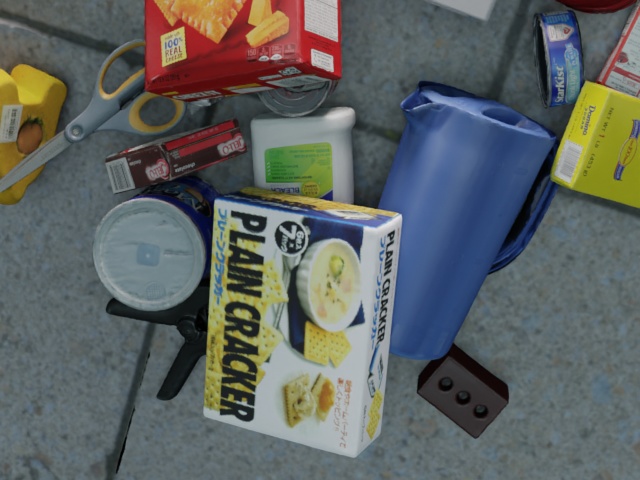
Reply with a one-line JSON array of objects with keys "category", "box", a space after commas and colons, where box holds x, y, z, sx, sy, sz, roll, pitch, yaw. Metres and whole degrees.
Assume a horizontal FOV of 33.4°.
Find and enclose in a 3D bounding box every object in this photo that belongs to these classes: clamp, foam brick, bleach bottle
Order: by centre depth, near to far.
[{"category": "bleach bottle", "box": [-0.007, 0.001, 1.035, 0.103, 0.068, 0.251, -3, 104, 11]}, {"category": "foam brick", "box": [0.141, 0.148, 1.056, 0.078, 0.051, 0.053, 37, 104, -3]}, {"category": "clamp", "box": [-0.134, 0.079, 1.068, 0.172, 0.039, 0.120, -35, 100, 25]}]

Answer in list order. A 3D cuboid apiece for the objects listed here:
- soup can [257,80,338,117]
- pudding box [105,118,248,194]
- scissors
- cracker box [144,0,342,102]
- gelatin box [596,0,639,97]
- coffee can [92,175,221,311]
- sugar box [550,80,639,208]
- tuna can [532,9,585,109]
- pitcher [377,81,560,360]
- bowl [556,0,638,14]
[{"category": "soup can", "box": [-0.019, -0.152, 0.980, 0.068, 0.102, 0.068, 1, 103, 6]}, {"category": "pudding box", "box": [-0.135, -0.078, 0.991, 0.114, 0.089, 0.039, -4, 105, 52]}, {"category": "scissors", "box": [-0.203, -0.093, 0.979, 0.096, 0.016, 0.202, 39, 95, -9]}, {"category": "cracker box", "box": [-0.069, -0.234, 0.900, 0.164, 0.072, 0.214, -3, 86, 32]}, {"category": "gelatin box", "box": [0.307, -0.167, 0.978, 0.073, 0.030, 0.089, 24, 104, -1]}, {"category": "coffee can", "box": [-0.145, -0.001, 1.009, 0.103, 0.140, 0.103, 1, 103, 6]}, {"category": "sugar box", "box": [0.299, -0.073, 0.955, 0.176, 0.048, 0.093, 12, 106, -23]}, {"category": "tuna can", "box": [0.214, -0.163, 0.960, 0.034, 0.086, 0.086, -7, 102, 6]}, {"category": "pitcher", "box": [0.121, -0.014, 0.992, 0.149, 0.144, 0.243, 25, 108, 13]}, {"category": "bowl", "box": [0.213, -0.265, 0.904, 0.162, 0.055, 0.162, 31, 135, 38]}]
